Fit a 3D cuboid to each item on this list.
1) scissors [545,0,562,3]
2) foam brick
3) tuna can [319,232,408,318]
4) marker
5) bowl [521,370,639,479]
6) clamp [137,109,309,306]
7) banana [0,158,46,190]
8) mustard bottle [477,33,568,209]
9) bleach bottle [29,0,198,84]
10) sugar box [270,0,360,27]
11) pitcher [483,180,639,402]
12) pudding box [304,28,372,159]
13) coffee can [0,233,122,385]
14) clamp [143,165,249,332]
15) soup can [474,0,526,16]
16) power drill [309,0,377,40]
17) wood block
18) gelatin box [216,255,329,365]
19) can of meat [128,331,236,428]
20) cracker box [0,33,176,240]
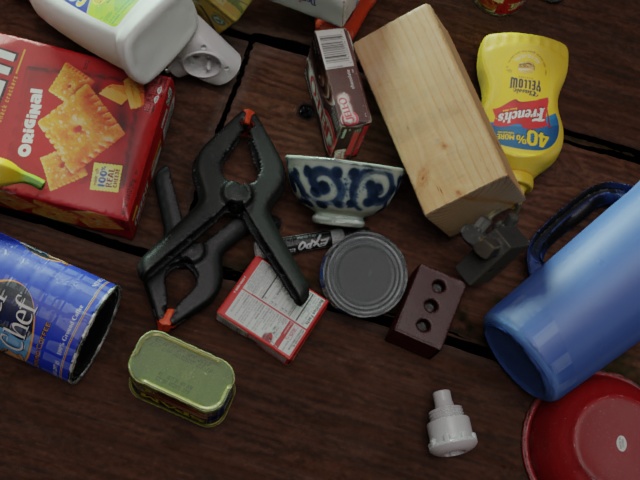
[{"bbox_3d":[0.233,-0.348,1.238,0.202,0.016,0.096,34,72,5],"label":"scissors"},{"bbox_3d":[0.106,0.072,1.067,0.053,0.051,0.078,23,71,0],"label":"foam brick"},{"bbox_3d":[0.043,0.035,1.072,0.086,0.034,0.086,1,85,-9],"label":"tuna can"},{"bbox_3d":[-0.007,0.001,1.094,0.121,0.020,0.020,-10,73,-10],"label":"marker"},{"bbox_3d":[0.283,0.201,1.044,0.162,0.055,0.162,2,72,-6],"label":"bowl"},{"bbox_3d":[-0.074,-0.032,1.056,0.164,0.036,0.210,16,62,-4],"label":"clamp"},{"bbox_3d":[-0.358,-0.027,1.007,0.198,0.037,0.069,-31,101,11],"label":"banana"},{"bbox_3d":[0.211,-0.125,1.140,0.096,0.058,0.191,8,72,-2],"label":"mustard bottle"},{"bbox_3d":[-0.246,-0.246,1.088,0.251,0.068,0.102,27,66,29],"label":"bleach bottle"},{"bbox_3d":[0.022,-0.310,1.117,0.093,0.048,0.176,23,61,12],"label":"sugar box"},{"bbox_3d":[0.278,0.044,1.066,0.242,0.149,0.145,-35,94,-13],"label":"pitcher"},{"bbox_3d":[0.017,-0.150,1.109,0.039,0.090,0.113,-8,72,-12],"label":"pudding box"},{"bbox_3d":[-0.272,0.061,0.999,0.140,0.103,0.102,24,71,1],"label":"coffee can"},{"bbox_3d":[-0.119,0.012,1.068,0.120,0.039,0.171,8,70,0],"label":"clamp"},{"bbox_3d":[0.210,-0.302,1.174,0.068,0.102,0.068,2,71,-7],"label":"soup can"},{"bbox_3d":[-0.010,-0.322,1.179,0.187,0.057,0.184,26,68,3],"label":"power drill"},{"bbox_3d":[0.121,-0.122,1.086,0.090,0.090,0.206,-27,68,15],"label":"wood block"},{"bbox_3d":[-0.047,0.070,1.061,0.089,0.030,0.073,33,70,3],"label":"gelatin box"},{"bbox_3d":[-0.129,0.130,1.003,0.102,0.084,0.057,24,71,1],"label":"can of meat"},{"bbox_3d":[-0.269,-0.108,1.071,0.213,0.072,0.164,15,71,-1],"label":"cracker box"}]
